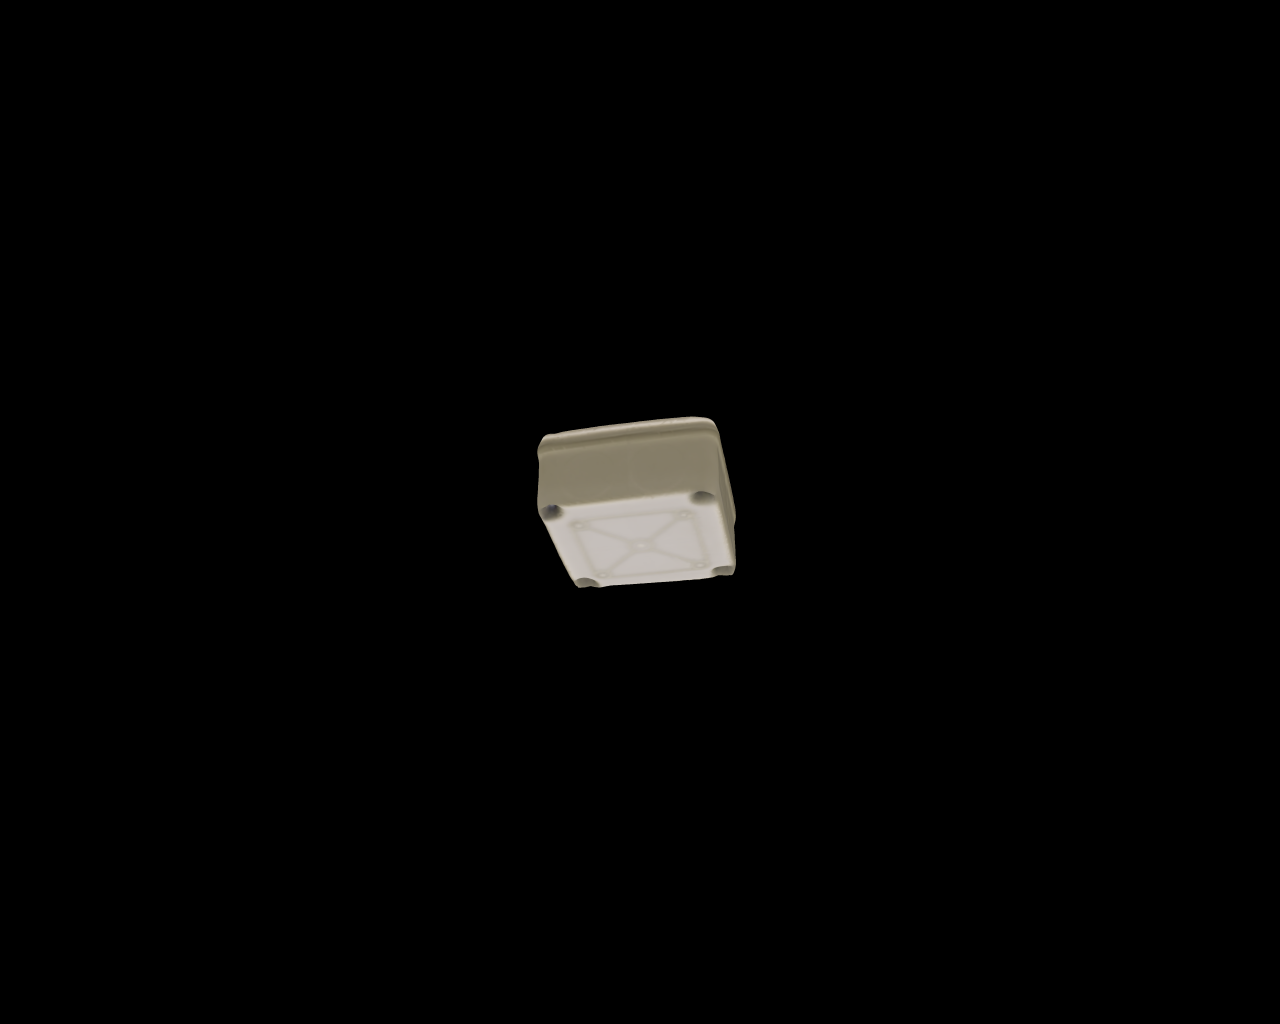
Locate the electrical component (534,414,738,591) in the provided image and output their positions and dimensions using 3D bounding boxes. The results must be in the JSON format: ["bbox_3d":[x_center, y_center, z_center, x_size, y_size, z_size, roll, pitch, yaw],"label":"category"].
[{"bbox_3d":[0.001,-0.003,0.650,0.109,0.056,0.108,-6,-32,9],"label":"electrical component"}]
